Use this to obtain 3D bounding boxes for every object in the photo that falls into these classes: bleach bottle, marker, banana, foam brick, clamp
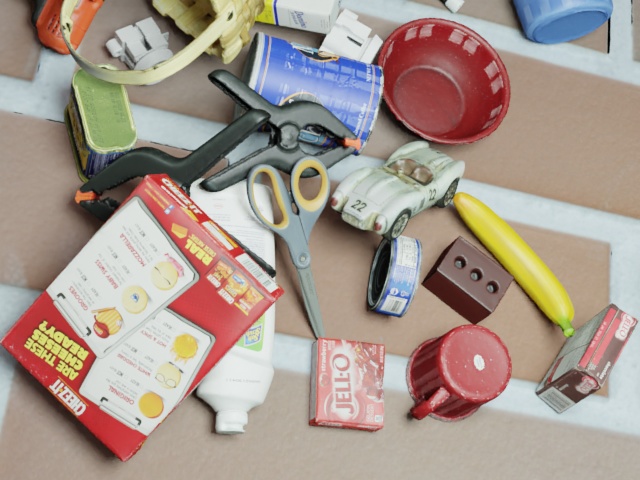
[{"bbox_3d":[-0.096,0.067,1.071,0.102,0.068,0.251,4,72,-14],"label":"bleach bottle"},{"bbox_3d":[0.126,-0.325,1.301,0.121,0.020,0.020,44,65,3],"label":"marker"},{"bbox_3d":[0.220,0.022,1.178,0.037,0.069,0.198,-41,79,6],"label":"banana"},{"bbox_3d":[0.160,0.045,1.157,0.078,0.051,0.053,37,65,-1],"label":"foam brick"},{"bbox_3d":[-0.136,-0.033,1.035,0.210,0.036,0.164,-6,96,18],"label":"clamp"},{"bbox_3d":[-0.042,-0.114,1.078,0.171,0.039,0.120,-6,103,-24],"label":"clamp"}]

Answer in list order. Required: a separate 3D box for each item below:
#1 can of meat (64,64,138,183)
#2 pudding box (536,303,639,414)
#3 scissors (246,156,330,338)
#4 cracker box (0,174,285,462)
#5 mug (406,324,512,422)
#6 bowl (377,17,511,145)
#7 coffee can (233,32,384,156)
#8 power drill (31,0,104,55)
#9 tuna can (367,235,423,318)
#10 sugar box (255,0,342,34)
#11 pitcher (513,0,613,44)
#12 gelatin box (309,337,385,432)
[{"bbox_3d":[-0.223,-0.118,1.089,0.057,0.084,0.102,-12,74,-20],"label":"can of meat"},{"bbox_3d":[0.281,0.126,1.128,0.039,0.114,0.090,36,65,3],"label":"pudding box"},{"bbox_3d":[-0.007,0.001,1.088,0.096,0.016,0.201,-35,114,-14],"label":"scissors"},{"bbox_3d":[-0.163,0.070,0.992,0.164,0.072,0.214,43,100,3],"label":"cracker box"},{"bbox_3d":[0.138,0.142,1.099,0.117,0.082,0.093,-38,84,-24],"label":"mug"},{"bbox_3d":[0.134,-0.173,1.227,0.162,0.055,0.162,5,69,-14],"label":"bowl"},{"bbox_3d":[-0.014,-0.157,1.153,0.140,0.103,0.103,14,67,-11],"label":"coffee can"},{"bbox_3d":[-0.301,-0.314,1.126,0.187,0.057,0.184,27,89,-1],"label":"power drill"},{"bbox_3d":[0.078,0.037,1.118,0.033,0.086,0.086,13,67,-9],"label":"tuna can"},{"bbox_3d":[-0.061,-0.291,1.194,0.176,0.048,0.093,14,67,7],"label":"sugar box"},{"bbox_3d":[0.282,-0.369,1.312,0.149,0.145,0.243,-11,77,-7],"label":"pitcher"},{"bbox_3d":[0.028,0.148,1.093,0.073,0.030,0.089,8,69,-13],"label":"gelatin box"}]
